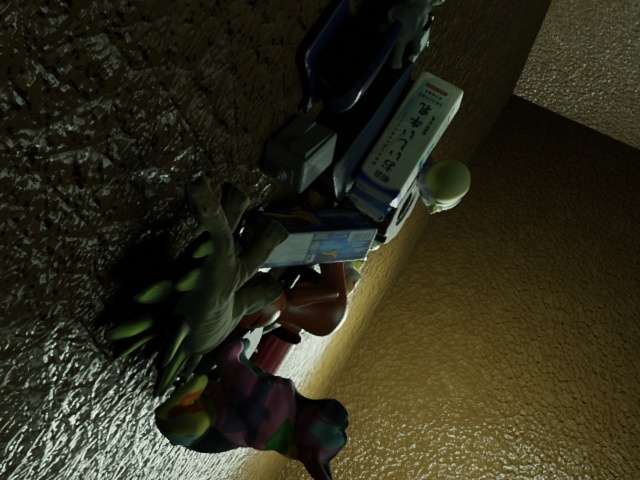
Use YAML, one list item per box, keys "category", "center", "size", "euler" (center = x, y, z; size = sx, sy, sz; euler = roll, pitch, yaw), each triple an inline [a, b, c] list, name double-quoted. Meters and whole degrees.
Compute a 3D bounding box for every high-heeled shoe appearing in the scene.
- category: "high-heeled shoe"
  center: [-0.057, 0.120, 1.029]
  size: [0.145, 0.086, 0.248]
  euler: [-54, 165, 5]

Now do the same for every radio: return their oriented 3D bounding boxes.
- category: "radio"
  center: [0.056, -0.176, 0.842]
  size: [0.229, 0.073, 0.131]
  euler: [-54, 165, -16]

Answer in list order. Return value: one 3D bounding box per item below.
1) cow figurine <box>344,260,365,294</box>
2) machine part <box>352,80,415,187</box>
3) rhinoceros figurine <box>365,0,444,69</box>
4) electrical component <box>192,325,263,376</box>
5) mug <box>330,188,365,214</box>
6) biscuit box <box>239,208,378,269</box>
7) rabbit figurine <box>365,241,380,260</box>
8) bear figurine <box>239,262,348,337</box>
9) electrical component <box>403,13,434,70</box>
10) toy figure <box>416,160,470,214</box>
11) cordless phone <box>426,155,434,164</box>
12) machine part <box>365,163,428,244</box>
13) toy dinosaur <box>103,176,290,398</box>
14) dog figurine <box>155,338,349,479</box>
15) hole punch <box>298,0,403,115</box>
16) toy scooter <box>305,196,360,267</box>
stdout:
- category: "cow figurine"
  center: [0.032, 0.041, 1.037]
  size: [0.068, 0.098, 0.167]
  euler: [-62, -171, 14]
- category: "machine part"
  center: [0.137, -0.195, 1.041]
  size: [0.201, 0.087, 0.200]
  euler: [-43, 158, -44]
- category: "rhinoceros figurine"
  center: [0.120, -0.325, 0.775]
  size: [0.190, 0.073, 0.112]
  euler: [-51, 159, -40]
- category: "electrical component"
  center: [-0.147, 0.170, 0.853]
  size: [0.134, 0.058, 0.114]
  euler: [-45, 157, -45]
- category: "mug"
  center: [0.048, -0.055, 1.057]
  size: [0.110, 0.081, 0.107]
  euler: [-24, 158, 5]
- category: "biscuit box"
  center: [-0.012, -0.006, 0.784]
  size: [0.202, 0.063, 0.059]
  euler: [-4, 126, -37]
- category: "rabbit figurine"
  center: [0.072, -0.013, 1.186]
  size: [0.170, 0.121, 0.159]
  euler: [-35, 165, -18]
- category: "bear figurine"
  center: [-0.058, 0.083, 0.819]
  size: [0.120, 0.196, 0.132]
  euler: [-53, -145, 35]
- category: "electrical component"
  center: [0.141, -0.319, 0.894]
  size: [0.119, 0.048, 0.074]
  euler: [-56, 164, -15]
- category: "toy figure"
  center: [0.214, -0.095, 0.931]
  size: [0.089, 0.082, 0.180]
  euler: [-33, 169, 13]
- category: "cordless phone"
  center: [0.203, -0.176, 1.251]
  size: [0.146, 0.088, 0.184]
  euler: [-33, -164, 41]
- category: "machine part"
  center: [0.146, -0.076, 1.021]
  size: [0.179, 0.056, 0.179]
  euler: [-52, 163, -23]
- category: "toy dinosaur"
  center: [-0.144, 0.082, 0.627]
  size: [0.198, 0.105, 0.470]
  euler: [-43, 164, -27]
- category: "dog figurine"
  center: [-0.073, 0.239, 0.674]
  size: [0.191, 0.219, 0.108]
  euler: [-42, 170, -10]
- category: "hole punch"
  center: [0.040, -0.222, 0.675]
  size: [0.142, 0.092, 0.115]
  euler: [-61, 169, -11]
- category: "toy scooter"
  center: [-0.002, -0.003, 0.933]
  size: [0.135, 0.075, 0.184]
  euler: [-49, 180, -14]
